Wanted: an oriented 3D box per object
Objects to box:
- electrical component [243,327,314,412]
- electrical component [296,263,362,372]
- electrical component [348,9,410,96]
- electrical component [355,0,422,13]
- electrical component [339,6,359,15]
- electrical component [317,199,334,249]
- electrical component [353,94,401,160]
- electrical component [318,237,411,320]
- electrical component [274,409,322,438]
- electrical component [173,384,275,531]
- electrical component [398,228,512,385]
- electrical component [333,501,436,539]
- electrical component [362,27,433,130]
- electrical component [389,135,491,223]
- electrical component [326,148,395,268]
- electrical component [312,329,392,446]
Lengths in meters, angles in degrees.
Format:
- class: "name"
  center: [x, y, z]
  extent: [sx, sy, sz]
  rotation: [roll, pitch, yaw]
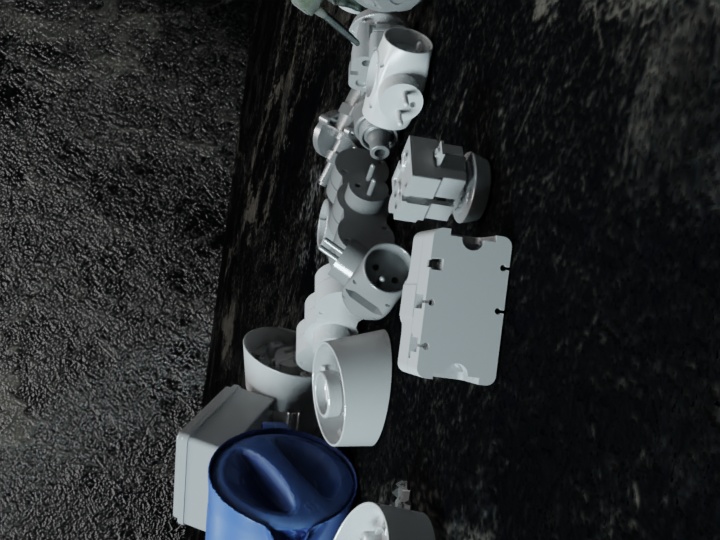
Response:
- class: "electrical component"
  center: [-0.074, 0.101, 1.124]
  extent: [0.099, 0.099, 0.064]
  rotation: [-101, 16, -57]
- class: "electrical component"
  center: [-0.027, 0.061, 1.034]
  extent: [0.138, 0.052, 0.073]
  rotation: [112, 162, -49]
- class: "electrical component"
  center: [0.018, -0.199, 0.975]
  extent: [0.078, 0.058, 0.057]
  rotation: [104, 168, -62]
- class: "electrical component"
  center: [0.027, -0.262, 0.926]
  extent: [0.051, 0.080, 0.080]
  rotation: [-128, 47, -67]
- class: "electrical component"
  center: [0.004, -0.308, 1.149]
  extent: [0.079, 0.043, 0.077]
  rotation: [-94, 17, -45]
- class: "electrical component"
  center: [-0.014, -0.042, 1.052]
  extent: [0.055, 0.047, 0.055]
  rotation: [-172, 90, -78]
- class: "electrical component"
  center: [0.016, -0.128, 0.975]
  extent: [0.043, 0.043, 0.062]
  rotation: [111, 160, -48]
- class: "electrical component"
  center: [0.000, 0.000, 0.890]
  extent: [0.043, 0.079, 0.077]
  rotation: [-55, 1, -23]
- class: "electrical component"
  center: [-0.068, 0.157, 1.142]
  extent: [0.048, 0.062, 0.048]
  rotation: [-172, 90, -78]
- class: "electrical component"
  center: [-0.135, 0.188, 1.074]
  extent: [0.108, 0.056, 0.108]
  rotation: [-45, -33, -58]
- class: "electrical component"
  center: [0.056, 0.022, 0.664]
  extent: [0.056, 0.050, 0.089]
  rotation: [176, 101, -78]
- class: "electrical component"
  center: [0.013, 0.206, 0.717]
  extent: [0.099, 0.064, 0.099]
  rotation: [-172, 90, -78]
- class: "electrical component"
  center: [0.032, -0.152, 0.908]
  extent: [0.079, 0.044, 0.077]
  rotation: [-96, 18, -49]
- class: "electrical component"
  center: [0.054, -0.057, 0.714]
  extent: [0.066, 0.055, 0.048]
  rotation: [112, 162, -50]
- class: "electrical component"
  center: [0.004, -0.062, 0.967]
  extent: [0.073, 0.052, 0.138]
  rotation: [110, 163, -46]
- class: "electrical component"
  center: [-0.003, 0.103, 0.926]
  extent: [0.099, 0.064, 0.099]
  rotation: [176, 90, -70]
